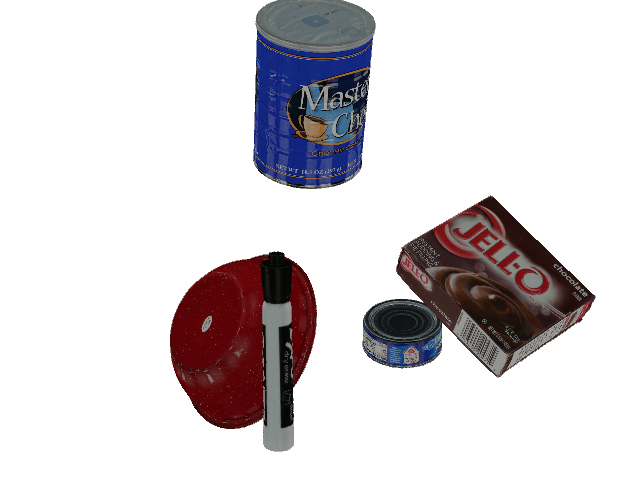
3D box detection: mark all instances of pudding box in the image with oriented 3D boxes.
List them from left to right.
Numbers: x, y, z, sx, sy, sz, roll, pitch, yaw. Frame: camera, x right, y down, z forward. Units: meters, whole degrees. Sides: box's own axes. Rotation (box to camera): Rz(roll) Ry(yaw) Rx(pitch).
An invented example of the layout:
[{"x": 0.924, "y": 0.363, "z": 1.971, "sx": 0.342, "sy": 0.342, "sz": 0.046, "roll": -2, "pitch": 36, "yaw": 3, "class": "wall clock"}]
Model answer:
[{"x": 0.124, "y": 0.031, "z": 0.765, "sx": 0.089, "sy": 0.113, "sz": 0.039, "roll": -29, "pitch": -25, "yaw": -26, "class": "pudding box"}]

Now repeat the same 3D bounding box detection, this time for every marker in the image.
[{"x": -0.025, "y": 0.066, "z": 0.628, "sx": 0.020, "sy": 0.121, "sz": 0.020, "roll": 0, "pitch": 16, "yaw": 0, "class": "marker"}]

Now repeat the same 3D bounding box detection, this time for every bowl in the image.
[{"x": -0.080, "y": 0.079, "z": 0.928, "sx": 0.162, "sy": 0.162, "sz": 0.055, "roll": 0, "pitch": -21, "yaw": 45, "class": "bowl"}]

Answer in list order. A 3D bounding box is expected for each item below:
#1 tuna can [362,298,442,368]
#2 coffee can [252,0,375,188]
[{"x": 0.088, "y": 0.098, "z": 1.143, "sx": 0.086, "sy": 0.034, "sz": 0.086, "roll": -1, "pitch": 30, "yaw": 1, "class": "tuna can"}, {"x": -0.008, "y": -0.132, "z": 0.950, "sx": 0.103, "sy": 0.140, "sz": 0.103, "roll": 3, "pitch": 35, "yaw": -2, "class": "coffee can"}]
